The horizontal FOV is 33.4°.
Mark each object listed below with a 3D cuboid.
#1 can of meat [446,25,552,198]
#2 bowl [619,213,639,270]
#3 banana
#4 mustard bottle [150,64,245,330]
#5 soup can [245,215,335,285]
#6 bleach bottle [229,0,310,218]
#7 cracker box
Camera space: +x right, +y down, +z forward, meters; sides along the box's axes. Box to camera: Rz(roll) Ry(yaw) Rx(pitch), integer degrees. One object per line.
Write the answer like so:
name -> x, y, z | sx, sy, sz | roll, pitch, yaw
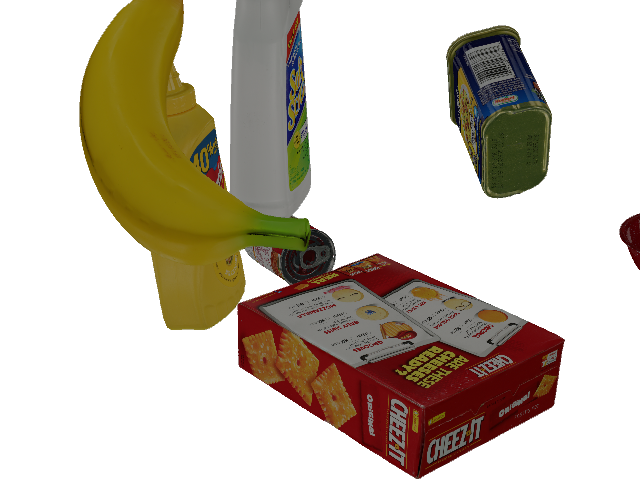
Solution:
can of meat -> 0.135, -0.094, 0.803 | 0.057, 0.084, 0.102 | -14, -37, 0
bowl -> 0.403, 0.018, 1.146 | 0.162, 0.055, 0.162 | -3, 24, 1
banana -> -0.069, -0.049, 0.457 | 0.069, 0.037, 0.198 | -10, 45, -20
mustard bottle -> -0.100, -0.037, 0.779 | 0.058, 0.191, 0.096 | -1, 25, 17
soup can -> -0.037, 0.007, 1.191 | 0.068, 0.068, 0.102 | 0, 16, -30
bleach bottle -> -0.048, -0.150, 0.965 | 0.068, 0.251, 0.102 | 7, 29, 15
cracker box -> 0.060, 0.093, 0.866 | 0.163, 0.072, 0.214 | -18, 30, -37
